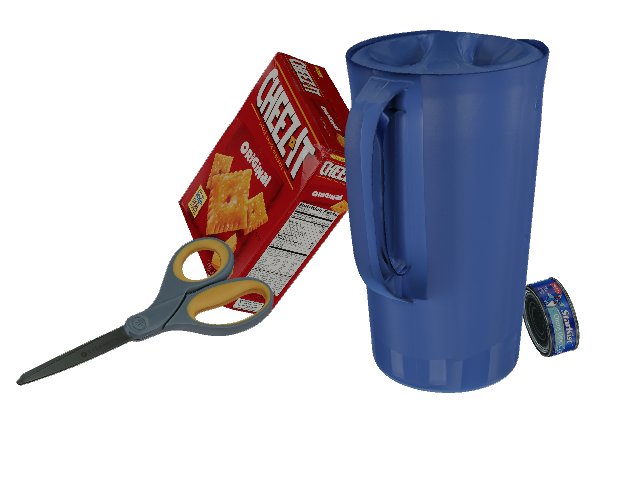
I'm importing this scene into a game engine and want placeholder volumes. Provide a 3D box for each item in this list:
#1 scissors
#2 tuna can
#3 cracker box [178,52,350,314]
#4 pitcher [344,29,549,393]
[{"bbox_3d":[-0.136,0.049,0.812,0.201,0.096,0.016,-10,-34,-18],"label":"scissors"},{"bbox_3d":[0.256,0.086,1.198,0.033,0.086,0.086,-15,2,-8],"label":"tuna can"},{"bbox_3d":[-0.051,-0.056,1.083,0.072,0.214,0.164,13,36,-36],"label":"cracker box"},{"bbox_3d":[0.081,-0.017,0.739,0.149,0.243,0.145,-6,22,-8],"label":"pitcher"}]
